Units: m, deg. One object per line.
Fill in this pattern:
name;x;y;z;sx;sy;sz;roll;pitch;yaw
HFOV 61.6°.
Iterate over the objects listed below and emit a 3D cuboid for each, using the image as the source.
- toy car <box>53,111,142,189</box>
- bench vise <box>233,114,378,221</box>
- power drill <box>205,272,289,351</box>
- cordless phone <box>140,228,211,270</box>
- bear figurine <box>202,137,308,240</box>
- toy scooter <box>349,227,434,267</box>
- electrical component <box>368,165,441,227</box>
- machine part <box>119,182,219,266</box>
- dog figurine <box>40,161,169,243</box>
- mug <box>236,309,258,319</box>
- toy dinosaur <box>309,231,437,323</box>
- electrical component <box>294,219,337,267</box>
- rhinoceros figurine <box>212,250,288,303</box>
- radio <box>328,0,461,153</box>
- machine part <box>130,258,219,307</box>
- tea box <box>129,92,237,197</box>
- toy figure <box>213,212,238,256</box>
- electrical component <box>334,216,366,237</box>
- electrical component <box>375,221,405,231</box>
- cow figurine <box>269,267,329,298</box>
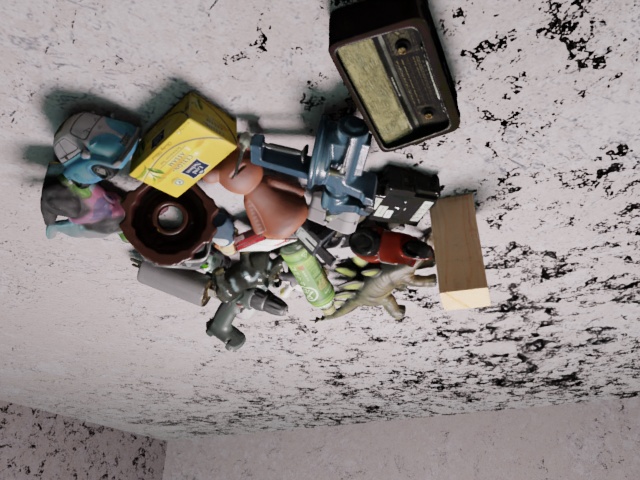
toy car;-0.375;-0.156;0.877;0.162;0.109;0.102;-12;134;37
bench vise;-0.016;-0.125;0.896;0.241;0.129;0.223;13;154;0
power drill;-0.199;0.179;1.329;0.232;0.086;0.207;31;129;13
cordless phone;-0.302;0.014;1.105;0.147;0.088;0.184;5;176;-9
bear figurine;-0.116;-0.091;0.984;0.195;0.120;0.132;42;180;-16
toy scooter;0.158;0.018;1.132;0.184;0.075;0.135;9;178;28
electrical component;0.146;-0.084;1.026;0.134;0.058;0.115;10;146;-15
machine part;-0.276;-0.040;0.993;0.179;0.179;0.056;5;174;-7
dog figurine;-0.404;-0.060;1.033;0.219;0.108;0.191;6;147;-18
mug;-0.185;0.151;1.413;0.110;0.081;0.107;7;142;-5
toy dinosaur;0.132;0.111;1.324;0.198;0.105;0.471;20;136;-17
electrical component;-0.002;-0.003;1.112;0.119;0.048;0.074;41;147;11
rhinoceros figurine;-0.155;0.073;1.228;0.190;0.112;0.073;-29;-175;-19
radio;0.112;-0.230;0.758;0.131;0.073;0.229;-12;148;21
machine part;-0.338;0.095;1.269;0.243;0.079;0.079;20;150;6
tea box;-0.226;-0.152;0.885;0.098;0.068;0.169;26;133;-38
toy figure;-0.206;-0.006;1.169;0.064;0.058;0.154;33;160;21
electrical component;0.050;-0.048;1.107;0.078;0.045;0.102;-23;157;-17
electrical component;0.151;-0.046;1.125;0.094;0.021;0.063;19;145;-27
cow figurine;-0.067;0.093;1.321;0.167;0.068;0.098;6;144;-16
